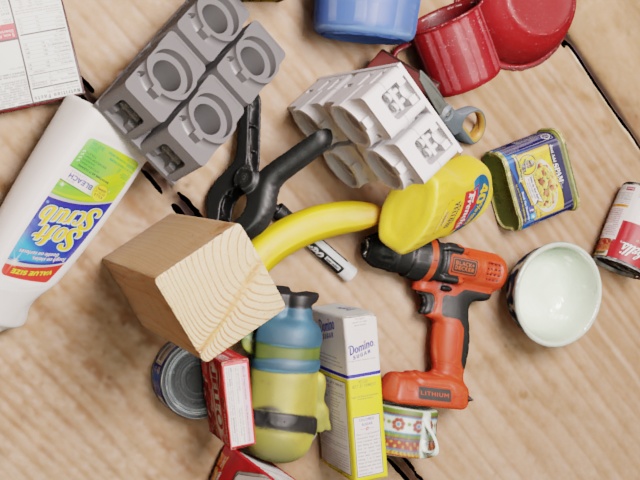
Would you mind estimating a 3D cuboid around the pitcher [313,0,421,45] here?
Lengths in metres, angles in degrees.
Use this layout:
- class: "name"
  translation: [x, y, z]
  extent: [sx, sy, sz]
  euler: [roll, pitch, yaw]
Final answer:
- class: "pitcher"
  translation: [0.050, -0.329, 1.091]
  extent: [0.149, 0.145, 0.243]
  euler: [4, 95, -15]

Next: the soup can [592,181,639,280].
- class: "soup can"
  translation: [0.379, -0.011, 1.291]
  extent: [0.068, 0.069, 0.102]
  euler: [27, 82, -23]

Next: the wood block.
- class: "wood block"
  translation: [-0.124, 0.039, 1.003]
  extent: [0.090, 0.206, 0.090]
  euler: [-34, 106, -18]

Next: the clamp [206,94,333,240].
- class: "clamp"
  translation: [-0.058, -0.061, 1.082]
  extent: [0.039, 0.120, 0.171]
  euler: [17, 93, -51]

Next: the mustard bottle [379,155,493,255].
- class: "mustard bottle"
  translation: [0.139, -0.045, 1.157]
  extent: [0.191, 0.058, 0.096]
  euler: [-18, 137, -56]

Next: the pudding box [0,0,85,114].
- class: "pudding box"
  translation: [-0.281, -0.182, 1.011]
  extent: [0.089, 0.039, 0.113]
  euler: [-16, 103, -24]

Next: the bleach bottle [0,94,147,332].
- class: "bleach bottle"
  translation: [-0.260, -0.008, 1.017]
  extent: [0.102, 0.068, 0.251]
  euler: [33, 86, -46]

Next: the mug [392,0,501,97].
- class: "mug"
  translation: [0.137, -0.204, 1.168]
  extent: [0.117, 0.093, 0.081]
  euler: [-21, 109, 10]

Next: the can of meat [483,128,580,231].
- class: "can of meat"
  translation: [0.242, -0.069, 1.234]
  extent: [0.083, 0.058, 0.102]
  euler: [-21, 102, -19]

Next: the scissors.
- class: "scissors"
  translation: [0.127, -0.118, 1.144]
  extent: [0.201, 0.016, 0.096]
  euler: [8, 112, -60]

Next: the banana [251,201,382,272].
- class: "banana"
  translation: [-0.026, 0.007, 1.108]
  extent: [0.197, 0.037, 0.070]
  euler: [-37, 79, -13]

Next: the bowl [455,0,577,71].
- class: "bowl"
  translation: [0.236, -0.277, 1.217]
  extent: [0.161, 0.055, 0.162]
  euler: [-2, 94, -23]

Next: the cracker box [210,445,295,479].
- class: "cracker box"
  translation: [-0.065, 0.310, 1.044]
  extent: [0.072, 0.214, 0.164]
  euler: [26, 84, -23]

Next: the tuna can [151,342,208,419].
- class: "tuna can"
  translation: [-0.129, 0.141, 1.103]
  extent: [0.086, 0.034, 0.086]
  euler: [-2, 95, -23]

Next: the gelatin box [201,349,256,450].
- class: "gelatin box"
  translation: [-0.092, 0.155, 1.059]
  extent: [0.030, 0.073, 0.089]
  euler: [-9, 98, -22]

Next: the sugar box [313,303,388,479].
- class: "sugar box"
  translation: [0.030, 0.160, 1.140]
  extent: [0.048, 0.093, 0.176]
  euler: [-4, 96, -24]

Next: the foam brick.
- class: "foam brick"
  translation: [0.084, -0.156, 1.143]
  extent: [0.078, 0.053, 0.051]
  euler: [34, 76, 19]

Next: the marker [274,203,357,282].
- class: "marker"
  translation: [-0.008, 0.001, 1.152]
  extent: [0.121, 0.020, 0.020]
  euler: [42, 78, -20]

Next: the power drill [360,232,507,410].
- class: "power drill"
  translation: [0.116, 0.090, 1.191]
  extent: [0.184, 0.057, 0.187]
  euler: [11, 90, -23]
